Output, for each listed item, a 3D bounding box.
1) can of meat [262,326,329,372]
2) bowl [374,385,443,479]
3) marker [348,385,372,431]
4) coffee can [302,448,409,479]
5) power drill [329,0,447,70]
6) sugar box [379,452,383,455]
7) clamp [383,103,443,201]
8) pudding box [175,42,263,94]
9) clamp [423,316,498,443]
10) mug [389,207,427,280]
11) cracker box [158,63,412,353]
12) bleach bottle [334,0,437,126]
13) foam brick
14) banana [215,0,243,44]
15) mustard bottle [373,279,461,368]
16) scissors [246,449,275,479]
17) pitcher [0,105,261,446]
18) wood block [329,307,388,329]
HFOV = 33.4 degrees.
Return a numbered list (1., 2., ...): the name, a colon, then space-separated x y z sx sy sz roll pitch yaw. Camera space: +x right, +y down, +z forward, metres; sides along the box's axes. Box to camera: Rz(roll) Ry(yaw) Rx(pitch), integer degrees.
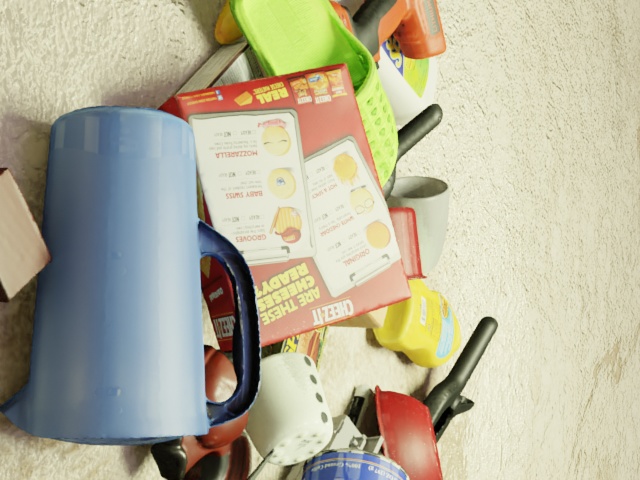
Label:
1. can of meat: -0.036 0.095 1.044 0.084 0.058 0.102 50 48 -50
2. bowl: 0.105 0.241 1.217 0.162 0.055 0.162 -12 90 -84
3. marker: 0.033 0.217 1.191 0.020 0.020 0.121 59 41 -40
4. coffee can: 0.024 0.275 0.961 0.140 0.103 0.102 -79 149 -41
5. power drill: 0.062 -0.190 1.127 0.187 0.057 0.184 -44 129 -39
6. sugar box: 0.045 0.313 1.148 0.176 0.048 0.093 -54 134 -61
7. clamp: 0.049 -0.092 1.180 0.171 0.120 0.039 -56 134 -14
8. pudding box: -0.086 -0.118 0.986 0.113 0.039 0.090 -58 135 -46
9. clamp: 0.166 0.197 1.365 0.209 0.036 0.165 -35 143 -50
10. mug: 0.075 0.007 1.209 0.117 0.093 0.081 0 84 -66
11. cracker box: -0.032 -0.029 0.906 0.164 0.072 0.214 -16 90 -27
12. bleach bottle: 0.050 -0.234 1.201 0.250 0.068 0.102 40 55 -49
13. foam brick: -0.228 -0.004 0.722 0.051 0.053 0.078 -52 131 -47
14. banana: -0.068 -0.273 1.030 0.069 0.037 0.198 15 74 -41
15. mustard bottle: 0.129 0.106 1.322 0.191 0.058 0.096 34 54 -54
16. scissors: -0.101 0.239 0.852 0.096 0.016 0.202 -19 147 -37
17. pitcher: -0.138 0.030 0.794 0.149 0.145 0.243 13 74 -57
18. wood block: -0.007 0.001 1.063 0.206 0.090 0.090 49 48 -48
